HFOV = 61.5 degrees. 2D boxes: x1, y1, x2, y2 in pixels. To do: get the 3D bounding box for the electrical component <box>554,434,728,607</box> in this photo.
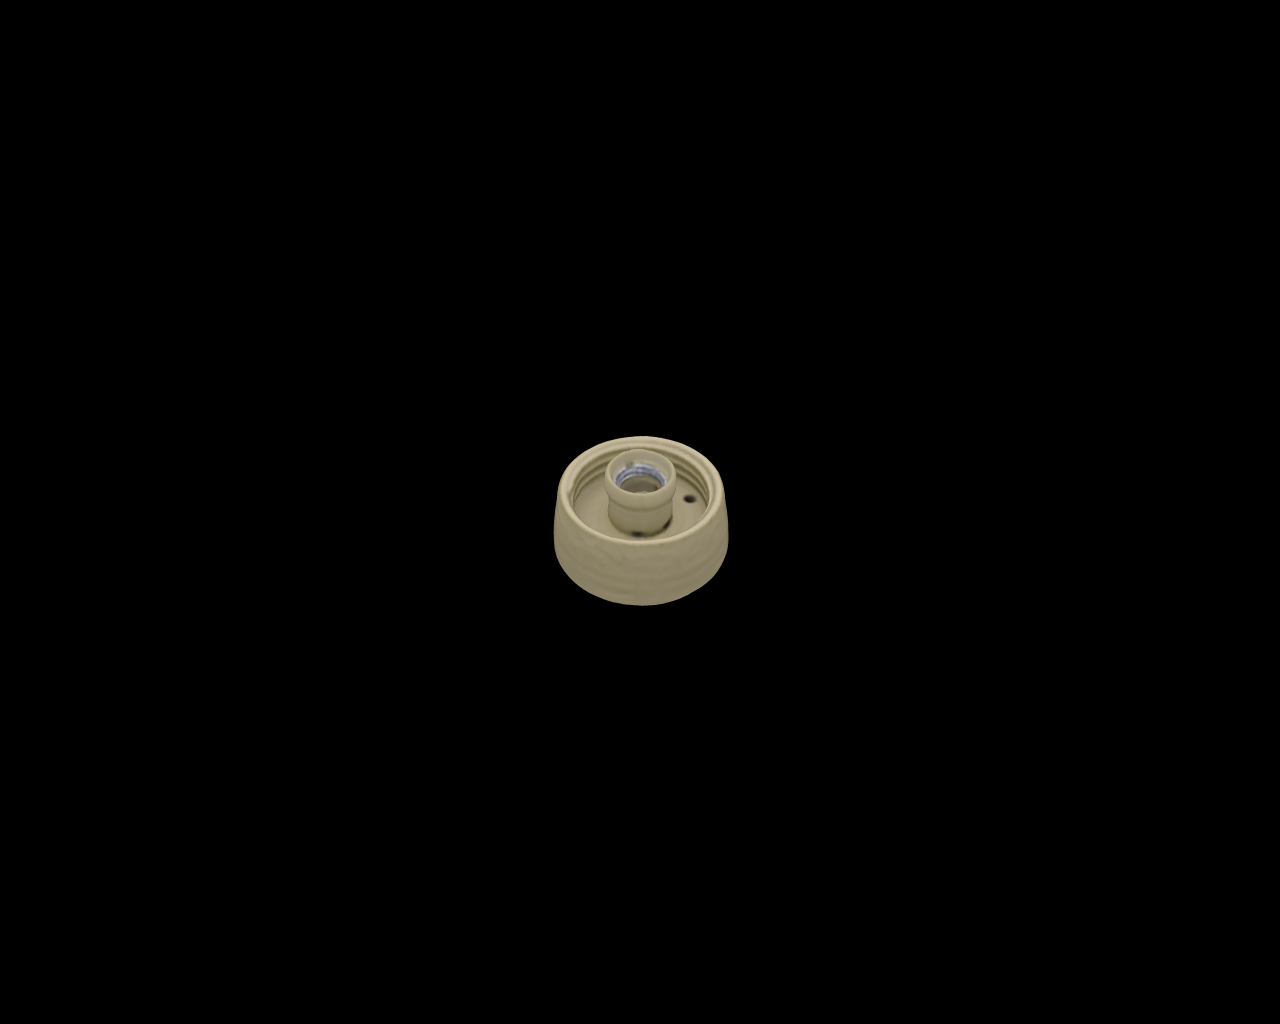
[{"bbox_3d":[0.001,-0.003,0.650,0.108,0.060,0.108,0,44,0],"label":"electrical component"}]
